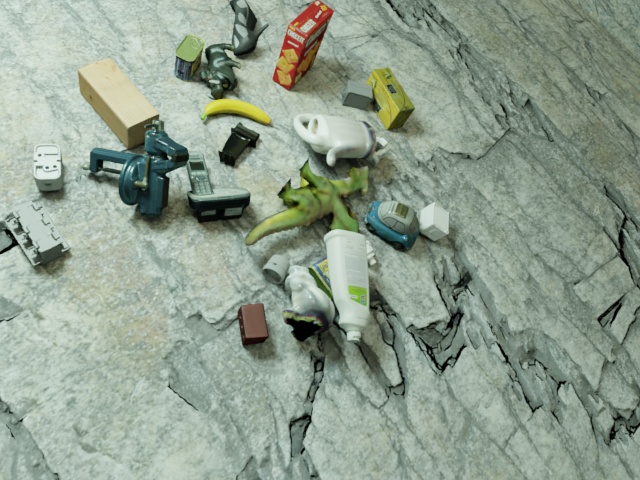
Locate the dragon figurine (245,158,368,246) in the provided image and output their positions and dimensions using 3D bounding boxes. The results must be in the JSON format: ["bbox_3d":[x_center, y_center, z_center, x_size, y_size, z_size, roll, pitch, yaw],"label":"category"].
[{"bbox_3d":[0.004,-0.066,1.315,0.242,0.120,0.418,38,58,-6],"label":"dragon figurine"}]

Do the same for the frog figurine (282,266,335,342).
[{"bbox_3d":[-0.023,0.132,1.181,0.135,0.121,0.163,44,39,-33],"label":"frog figurine"}]

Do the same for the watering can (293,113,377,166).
[{"bbox_3d":[0.053,-0.264,1.390,0.224,0.102,0.355,4,31,-23],"label":"watering can"}]
